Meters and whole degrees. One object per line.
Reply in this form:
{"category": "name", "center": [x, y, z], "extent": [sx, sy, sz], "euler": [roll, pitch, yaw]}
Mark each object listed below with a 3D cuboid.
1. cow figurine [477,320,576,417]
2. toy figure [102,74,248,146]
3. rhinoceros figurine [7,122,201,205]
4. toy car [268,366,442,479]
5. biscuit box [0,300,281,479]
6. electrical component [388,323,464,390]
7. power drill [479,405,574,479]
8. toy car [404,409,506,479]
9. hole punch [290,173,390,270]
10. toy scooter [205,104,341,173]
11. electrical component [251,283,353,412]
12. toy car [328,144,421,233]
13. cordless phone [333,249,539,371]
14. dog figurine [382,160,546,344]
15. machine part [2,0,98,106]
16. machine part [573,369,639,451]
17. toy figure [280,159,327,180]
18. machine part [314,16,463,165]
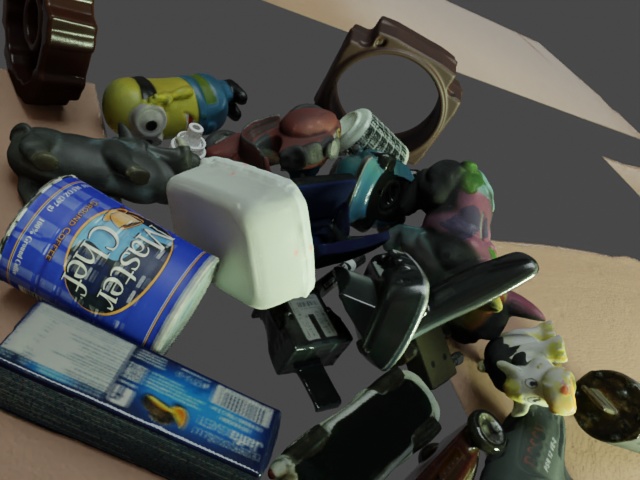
{"category": "cow figurine", "center": [0.218, 0.139, 0.578], "extent": [0.167, 0.098, 0.068], "euler": [-13, 91, -73]}
{"category": "toy figure", "center": [-0.182, -0.168, 0.678], "extent": [0.089, 0.082, 0.180], "euler": [31, 39, 30]}
{"category": "rhinoceros figurine", "center": [-0.215, -0.073, 0.557], "extent": [0.190, 0.073, 0.112], "euler": [2, 36, -33]}
{"category": "toy car", "center": [0.038, 0.177, 0.468], "extent": [0.202, 0.056, 0.073], "euler": [-21, 68, -46]}
{"category": "biscuit box", "center": [-0.132, 0.123, 0.396], "extent": [0.203, 0.062, 0.059], "euler": [28, 36, -8]}
{"category": "electrical component", "center": [0.112, 0.122, 0.597], "extent": [0.102, 0.045, 0.078], "euler": [-23, 92, -46]}
{"category": "power drill", "center": [0.238, 0.273, 0.496], "extent": [0.207, 0.086, 0.232], "euler": [29, 33, 8]}
{"category": "toy car", "center": [0.090, 0.208, 0.442], "extent": [0.202, 0.089, 0.053], "euler": [-17, 59, -48]}
{"category": "hole punch", "center": [-0.001, -0.002, 0.591], "extent": [0.142, 0.115, 0.092], "euler": [-15, 63, -42]}
{"category": "toy scooter", "center": [-0.049, -0.108, 0.662], "extent": [0.184, 0.075, 0.135], "euler": [-15, 34, -10]}
{"category": "electrical component", "center": [-0.012, 0.102, 0.523], "extent": [0.075, 0.047, 0.119], "euler": [1, 45, -35]}
{"category": "toy car", "center": [0.064, -0.076, 0.739], "extent": [0.103, 0.109, 0.161], "euler": [30, 18, 32]}
{"category": "cordless phone", "center": [0.112, 0.043, 0.544], "extent": [0.147, 0.184, 0.088], "euler": [-97, 163, -79]}
{"category": "dog figurine", "center": [0.185, 0.015, 0.653], "extent": [0.108, 0.191, 0.219], "euler": [18, 17, -30]}
{"category": "machine part", "center": [-0.302, -0.239, 0.598], "extent": [0.056, 0.179, 0.179], "euler": [-3, 50, -43]}
{"category": "machine part", "center": [0.353, 0.200, 0.613], "extent": [0.243, 0.079, 0.079], "euler": [29, 31, -43]}
{"category": "toy figure", "center": [-0.019, -0.135, 0.781], "extent": [0.064, 0.057, 0.154], "euler": [5, 42, 0]}
{"category": "machine part", "center": [0.105, -0.224, 0.850], "extent": [0.201, 0.201, 0.087], "euler": [27, 39, -9]}
